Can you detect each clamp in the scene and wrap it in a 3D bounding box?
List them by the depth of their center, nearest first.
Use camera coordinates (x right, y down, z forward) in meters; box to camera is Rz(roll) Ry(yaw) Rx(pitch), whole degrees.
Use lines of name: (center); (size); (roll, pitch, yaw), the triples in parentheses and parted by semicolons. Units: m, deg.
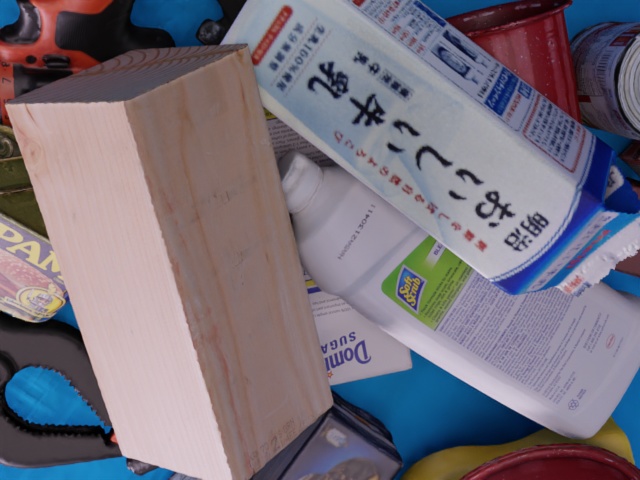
clamp: (-0.202, 0.070, 0.650); (0.210, 0.036, 0.164); (21, 92, -12)

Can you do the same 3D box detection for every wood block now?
wood block: (-0.072, 0.012, 0.554); (0.090, 0.091, 0.206); (-35, 120, -43)

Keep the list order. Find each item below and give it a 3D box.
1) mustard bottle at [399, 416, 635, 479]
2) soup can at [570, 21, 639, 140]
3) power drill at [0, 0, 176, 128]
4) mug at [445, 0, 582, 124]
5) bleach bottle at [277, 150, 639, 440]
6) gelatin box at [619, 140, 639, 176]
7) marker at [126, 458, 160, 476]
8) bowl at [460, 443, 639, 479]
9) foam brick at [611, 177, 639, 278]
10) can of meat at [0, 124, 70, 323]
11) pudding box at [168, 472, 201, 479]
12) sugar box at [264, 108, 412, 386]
mustard bottle: (0.106, 0.177, 0.687); (0.191, 0.058, 0.096); (-13, 113, -3)
soup can: (0.186, -0.094, 0.621); (0.068, 0.102, 0.068); (-1, 100, -5)
power drill: (-0.154, -0.136, 0.562); (0.184, 0.057, 0.188); (-4, 137, -15)
mug: (0.096, -0.089, 0.627); (0.117, 0.093, 0.081); (-7, 108, 22)
bleach bottle: (0.079, 0.019, 0.620); (0.250, 0.068, 0.102); (33, 83, -22)
gelatin box: (0.225, -0.065, 0.637); (0.030, 0.089, 0.073); (42, 94, -8)
marker: (-0.071, 0.121, 0.660); (0.121, 0.020, 0.020); (-23, 103, 23)
bowl: (0.138, 0.202, 0.640); (0.162, 0.055, 0.162); (-4, 118, -8)
foam brick: (0.174, -0.014, 0.648); (0.053, 0.078, 0.051); (15, 100, -9)
can of meat: (-0.170, -0.005, 0.604); (0.102, 0.057, 0.084); (32, 134, -25)
pudding box: (-0.093, 0.186, 0.655); (0.039, 0.090, 0.113); (42, 94, -11)
sugar box: (-0.004, 0.001, 0.652); (0.093, 0.048, 0.176); (-11, 105, -3)
